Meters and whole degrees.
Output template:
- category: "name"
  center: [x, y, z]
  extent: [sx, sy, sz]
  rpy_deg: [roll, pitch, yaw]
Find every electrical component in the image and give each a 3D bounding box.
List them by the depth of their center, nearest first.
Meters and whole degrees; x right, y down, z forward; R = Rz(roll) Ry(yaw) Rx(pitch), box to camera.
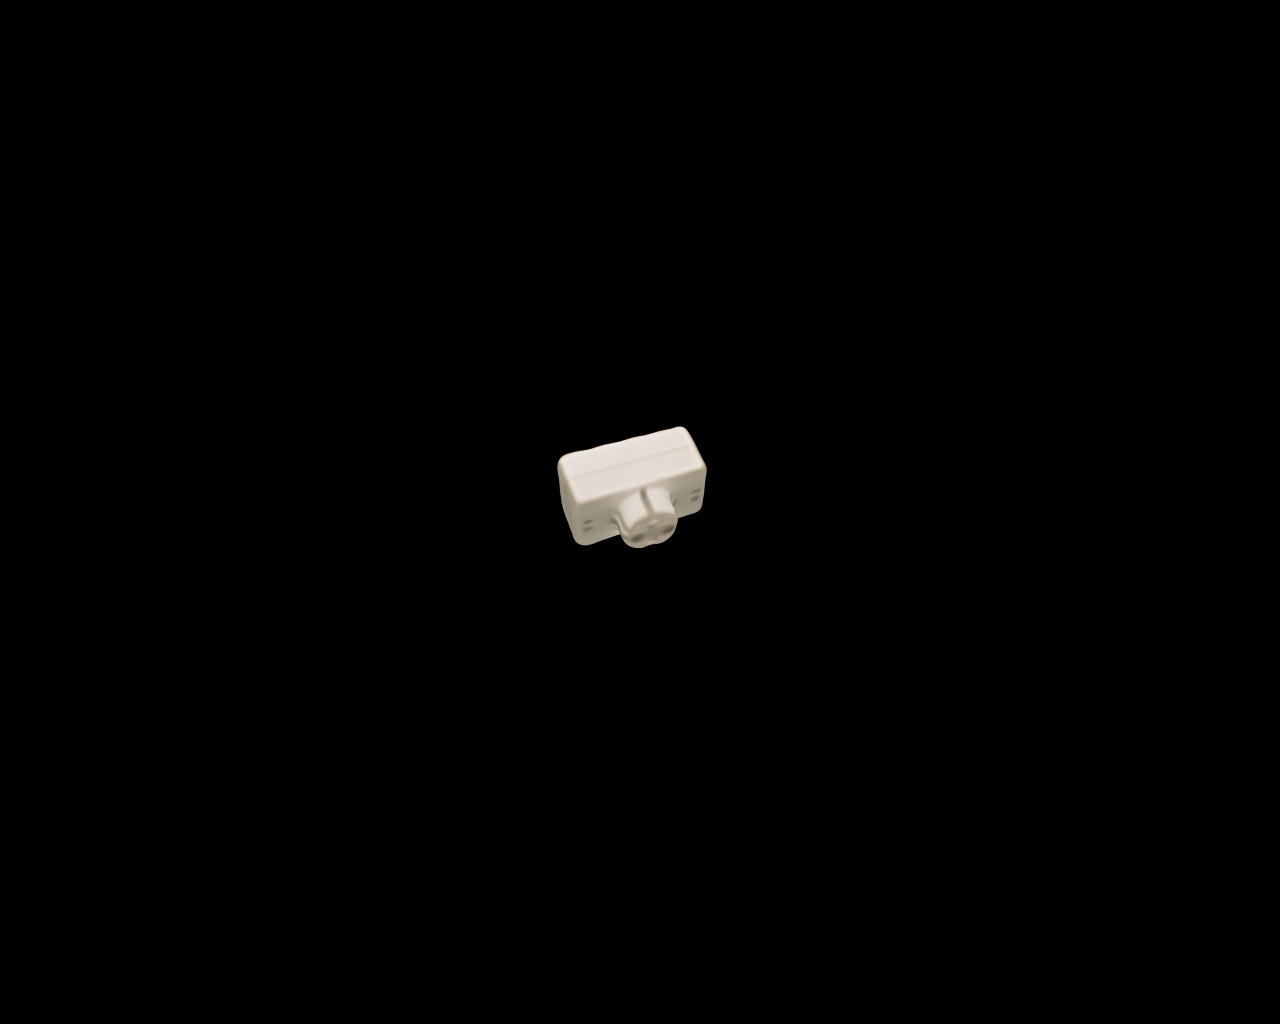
- category: "electrical component"
  center: [0.001, -0.003, 0.650]
  extent: [0.083, 0.076, 0.047]
  rpy_deg: [-15, -35, -11]
